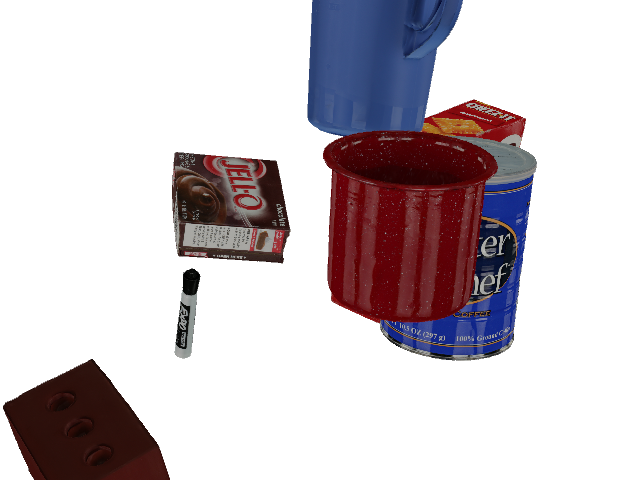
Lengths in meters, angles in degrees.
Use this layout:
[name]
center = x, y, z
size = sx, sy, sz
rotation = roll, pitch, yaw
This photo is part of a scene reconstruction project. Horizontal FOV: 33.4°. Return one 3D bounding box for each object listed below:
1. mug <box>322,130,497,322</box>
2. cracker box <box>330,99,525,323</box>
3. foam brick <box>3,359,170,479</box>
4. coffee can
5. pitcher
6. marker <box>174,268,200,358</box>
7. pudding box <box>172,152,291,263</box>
[mug]
center = 0.049, -0.012, 0.594
size = 0.093, 0.081, 0.117
rotation = 9, 24, 14
[cracker box]
center = 0.108, -0.032, 1.026
size = 0.072, 0.164, 0.213
rotation = 25, 30, 31
[foam brick]
center = -0.114, 0.109, 0.530
size = 0.052, 0.051, 0.078
rotation = -27, 42, -24
[coffee can]
center = 0.099, 0.003, 0.788
size = 0.103, 0.140, 0.103
rotation = 3, 20, -1
[pitcher]
center = 0.058, -0.214, 0.946
size = 0.145, 0.243, 0.149
rotation = 8, 15, 7
[marker]
center = -0.147, 0.081, 1.179
size = 0.020, 0.121, 0.020
rotation = 7, 36, -6
[pudding box]
center = -0.076, -0.029, 0.884
size = 0.090, 0.039, 0.113
rotation = 3, 36, -12
